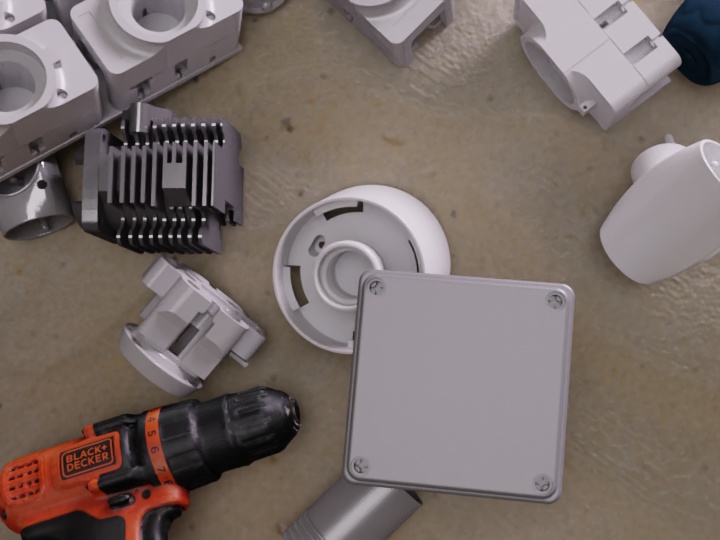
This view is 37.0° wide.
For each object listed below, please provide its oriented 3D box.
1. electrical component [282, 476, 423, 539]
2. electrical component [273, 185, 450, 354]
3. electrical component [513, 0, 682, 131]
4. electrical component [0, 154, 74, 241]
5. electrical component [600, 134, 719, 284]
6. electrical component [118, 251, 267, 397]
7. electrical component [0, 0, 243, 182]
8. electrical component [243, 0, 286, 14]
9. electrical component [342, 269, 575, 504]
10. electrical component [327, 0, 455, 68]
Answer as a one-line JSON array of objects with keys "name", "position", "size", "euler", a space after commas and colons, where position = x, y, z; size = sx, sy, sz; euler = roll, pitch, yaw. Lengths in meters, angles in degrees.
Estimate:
[{"name": "electrical component", "position": [-0.008, 0.145, 0.612], "size": [0.081, 0.043, 0.043], "euler": [-44, 81, 0]}, {"name": "electrical component", "position": [0.000, 0.000, 0.630], "size": [0.099, 0.064, 0.099], "euler": [1, 95, 14]}, {"name": "electrical component", "position": [0.132, -0.131, 0.625], "size": [0.056, 0.050, 0.089], "euler": [-37, 81, 1]}, {"name": "electrical component", "position": [-0.224, -0.055, 0.659], "size": [0.079, 0.044, 0.077], "euler": [-20, 82, 4]}, {"name": "electrical component", "position": [0.175, -0.044, 0.605], "size": [0.044, 0.077, 0.079], "euler": [24, 42, -25]}, {"name": "electrical component", "position": [-0.103, 0.036, 0.627], "size": [0.078, 0.058, 0.057], "euler": [39, 93, -16]}, {"name": "electrical component", "position": [-0.174, -0.141, 0.626], "size": [0.186, 0.060, 0.105], "euler": [-33, 80, -18]}, {"name": "electrical component", "position": [-0.067, -0.185, 0.647], "size": [0.048, 0.062, 0.048], "euler": [-1, 83, 7]}, {"name": "electrical component", "position": [0.051, 0.059, 0.556], "size": [0.109, 0.056, 0.108], "euler": [4, 84, 7]}, {"name": "electrical component", "position": [0.009, -0.173, 0.641], "size": [0.050, 0.056, 0.089], "euler": [-45, 81, 0]}]
